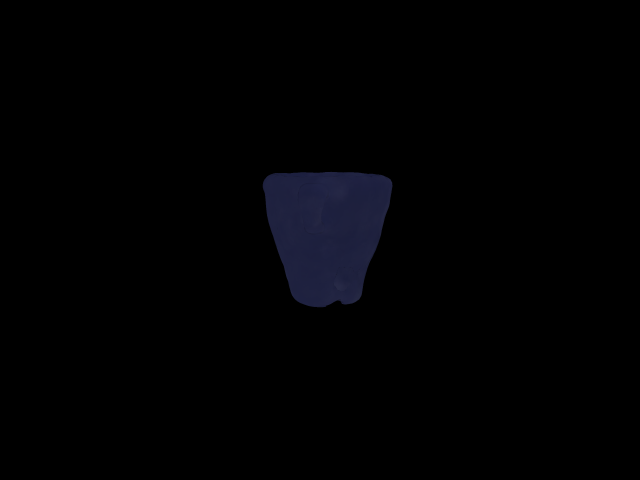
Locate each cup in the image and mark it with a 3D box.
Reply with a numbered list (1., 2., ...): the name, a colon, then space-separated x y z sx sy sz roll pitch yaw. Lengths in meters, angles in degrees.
1. cup: 0.004 0.001 0.400 0.091 0.095 0.118 1 9 8
